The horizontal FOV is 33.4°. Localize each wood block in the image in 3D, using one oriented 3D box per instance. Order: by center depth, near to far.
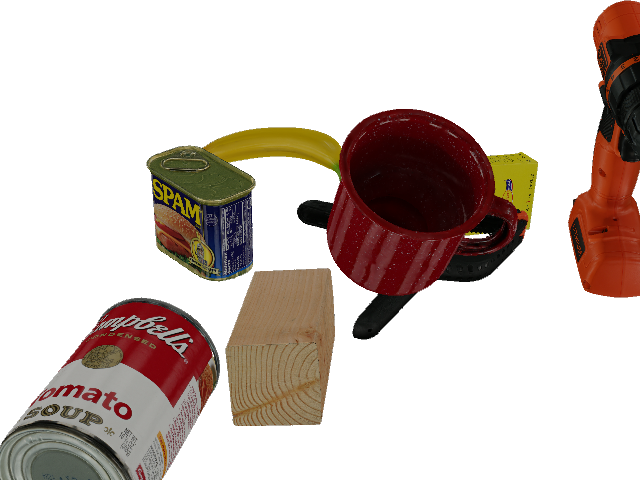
[{"bbox_3d":[-0.037,0.107,1.129,0.091,0.090,0.206,-2,19,5],"label":"wood block"}]

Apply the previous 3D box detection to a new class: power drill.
[{"bbox_3d":[0.220,-0.053,0.756,0.057,0.188,0.184,3,37,5],"label":"power drill"}]

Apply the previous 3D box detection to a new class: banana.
[{"bbox_3d":[-0.053,-0.113,1.315,0.198,0.037,0.069,7,38,17],"label":"banana"}]

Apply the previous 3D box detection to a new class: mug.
[{"bbox_3d":[0.061,-0.017,0.651,0.117,0.093,0.082,10,-33,-5],"label":"mug"}]

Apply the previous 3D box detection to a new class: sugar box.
[{"bbox_3d":[0.176,-0.054,1.304,0.176,0.093,0.048,-7,24,-21],"label":"sugar box"}]

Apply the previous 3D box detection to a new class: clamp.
[{"bbox_3d":[0.096,0.013,0.974,0.209,0.164,0.036,-7,-42,-10],"label":"clamp"}]

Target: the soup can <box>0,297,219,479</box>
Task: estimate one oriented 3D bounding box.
[{"bbox_3d":[-0.096,0.082,0.495,0.069,0.068,0.102,0,28,18],"label":"soup can"}]

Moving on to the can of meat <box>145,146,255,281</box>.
[{"bbox_3d":[-0.102,-0.022,0.916,0.057,0.084,0.102,-25,40,-35],"label":"can of meat"}]
